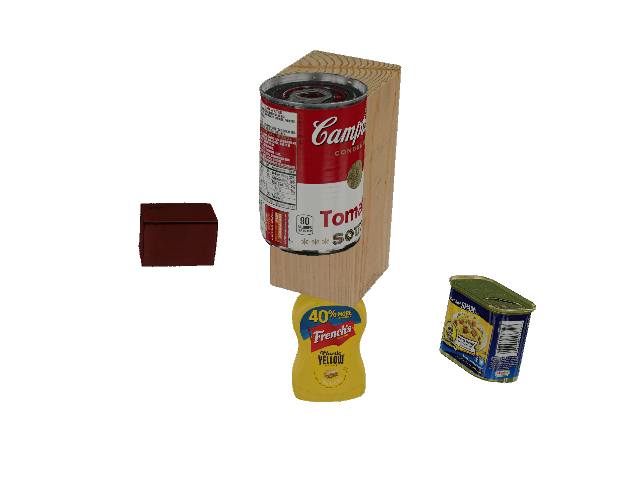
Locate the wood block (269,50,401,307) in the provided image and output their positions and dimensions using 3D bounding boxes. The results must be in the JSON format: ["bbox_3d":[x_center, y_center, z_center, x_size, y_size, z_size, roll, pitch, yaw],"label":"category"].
[{"bbox_3d":[0.012,-0.056,0.973,0.091,0.206,0.090,14,32,22],"label":"wood block"}]

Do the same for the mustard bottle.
[{"bbox_3d":[0.012,0.112,1.380,0.096,0.192,0.058,-1,19,-5],"label":"mustard bottle"}]

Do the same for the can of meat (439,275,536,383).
[{"bbox_3d":[0.173,0.093,1.125,0.057,0.084,0.102,0,18,-29],"label":"can of meat"}]

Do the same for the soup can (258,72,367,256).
[{"bbox_3d":[-0.005,-0.049,0.684,0.068,0.102,0.068,1,24,-1],"label":"soup can"}]

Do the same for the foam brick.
[{"bbox_3d":[-0.150,-0.007,1.123,0.078,0.051,0.053,-1,24,-13],"label":"foam brick"}]
